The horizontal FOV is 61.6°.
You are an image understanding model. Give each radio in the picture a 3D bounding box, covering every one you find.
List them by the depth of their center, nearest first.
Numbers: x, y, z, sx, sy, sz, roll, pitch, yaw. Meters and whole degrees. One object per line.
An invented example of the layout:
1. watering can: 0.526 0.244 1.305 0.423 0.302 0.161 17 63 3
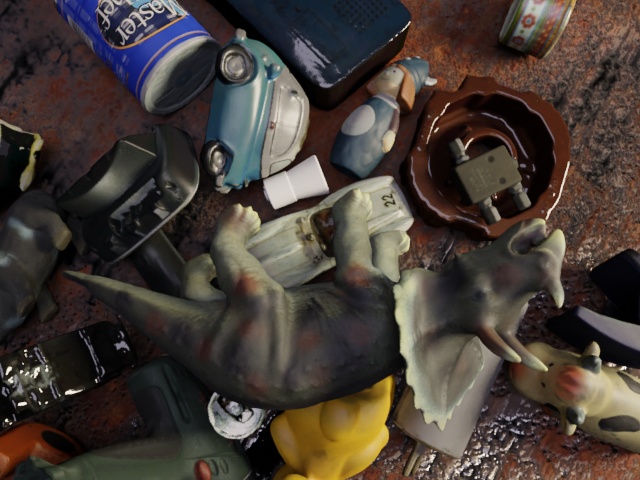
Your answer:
1. radio: -0.025 -0.260 0.584 0.131 0.073 0.229 -45 85 -4

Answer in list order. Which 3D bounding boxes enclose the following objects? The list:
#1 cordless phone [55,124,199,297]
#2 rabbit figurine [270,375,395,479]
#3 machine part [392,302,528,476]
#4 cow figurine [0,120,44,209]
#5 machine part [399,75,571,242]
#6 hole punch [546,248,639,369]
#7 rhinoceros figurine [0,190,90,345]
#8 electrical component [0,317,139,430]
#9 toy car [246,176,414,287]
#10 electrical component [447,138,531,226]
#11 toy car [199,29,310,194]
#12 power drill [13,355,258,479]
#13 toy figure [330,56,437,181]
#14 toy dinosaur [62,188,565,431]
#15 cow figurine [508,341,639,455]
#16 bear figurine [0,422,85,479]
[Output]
1. cordless phone: -0.152 -0.006 0.537 0.146 0.089 0.184 -34 95 23
2. rabbit figurine: 0.005 0.209 0.508 0.122 0.162 0.173 20 102 -11
3. machine part: 0.141 0.124 0.542 0.079 0.079 0.243 26 83 2
4. cow figurine: -0.362 -0.051 0.561 0.098 0.068 0.167 27 85 -4
5. machine part: 0.175 -0.084 0.576 0.179 0.056 0.179 0 83 -2
6. hole punch: 0.297 0.085 0.525 0.092 0.142 0.116 -38 72 -6
7. rhinoceros figurine: -0.323 0.037 0.546 0.112 0.073 0.190 34 84 1
8. electrical component: -0.254 0.128 0.508 0.115 0.134 0.058 -16 80 -46
9. toy car: -0.001 -0.002 0.563 0.202 0.056 0.073 -25 85 -4
10. electrical component: 0.166 -0.064 0.533 0.063 0.021 0.094 -27 84 -6
11. toy car: -0.062 -0.123 0.551 0.103 0.109 0.161 9 89 -7
12. power drill: -0.141 0.225 0.473 0.086 0.207 0.232 -37 75 35
13. toy figure: 0.068 -0.137 0.576 0.064 0.057 0.154 31 86 12
14. toy dinosaur: -0.017 0.070 0.442 0.405 0.131 0.192 -13 54 4
15. cow figurine: 0.273 0.156 0.516 0.195 0.127 0.085 24 81 -1
16. bear figurine: -0.309 0.273 0.495 0.120 0.132 0.196 40 78 -15
